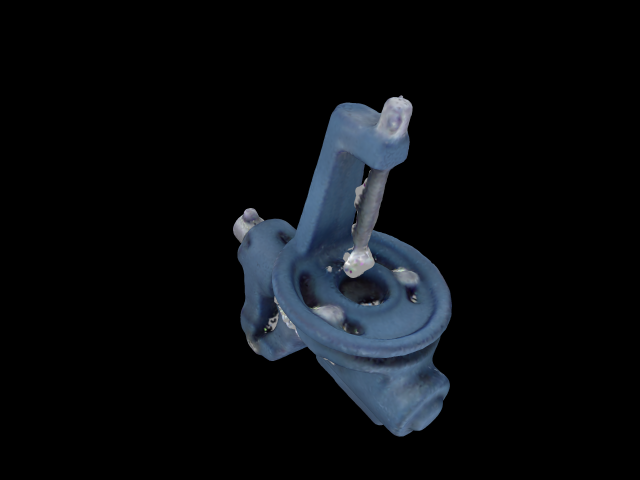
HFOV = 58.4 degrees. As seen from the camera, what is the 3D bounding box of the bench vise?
[{"bbox_3d":[-0.003,0.006,0.391,0.206,0.220,0.122,15,30,28],"label":"bench vise"}]
